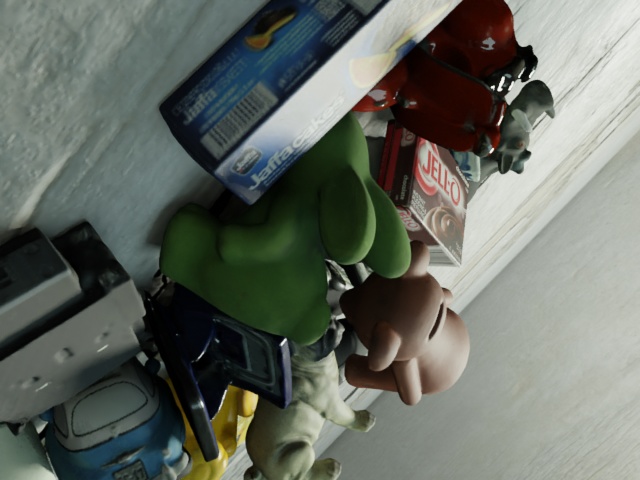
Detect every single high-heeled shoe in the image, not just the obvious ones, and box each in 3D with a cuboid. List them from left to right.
[{"bbox_3d":[0.000,0.193,0.773,0.145,0.086,0.248,-19,151,-28],"label":"high-heeled shoe"}]

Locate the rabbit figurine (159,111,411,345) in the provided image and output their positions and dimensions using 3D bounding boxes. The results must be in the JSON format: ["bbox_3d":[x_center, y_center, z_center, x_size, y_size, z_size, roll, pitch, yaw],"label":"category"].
[{"bbox_3d":[-0.017,-0.021,0.392,0.121,0.159,0.170,11,107,-54],"label":"rabbit figurine"}]

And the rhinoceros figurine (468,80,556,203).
[{"bbox_3d":[0.183,-0.109,0.618,0.073,0.112,0.190,-25,160,-37],"label":"rhinoceros figurine"}]

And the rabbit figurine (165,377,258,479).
[{"bbox_3d":[-0.117,0.176,0.605,0.173,0.122,0.162,-61,164,-10],"label":"rabbit figurine"}]

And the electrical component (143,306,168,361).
[{"bbox_3d":[-0.137,0.088,0.518,0.063,0.021,0.094,-47,157,4],"label":"electrical component"}]

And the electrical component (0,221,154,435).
[{"bbox_3d":[-0.174,0.054,0.338,0.115,0.058,0.134,-37,159,-24],"label":"electrical component"}]

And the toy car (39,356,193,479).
[{"bbox_3d":[-0.172,0.142,0.433,0.109,0.102,0.162,-22,-164,-23],"label":"toy car"}]

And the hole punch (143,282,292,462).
[{"bbox_3d":[-0.085,0.098,0.448,0.092,0.116,0.142,-27,142,-21],"label":"hole punch"}]

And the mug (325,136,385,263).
[{"bbox_3d":[0.045,-0.041,0.488,0.109,0.081,0.107,-10,107,-26],"label":"mug"}]

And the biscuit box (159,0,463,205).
[{"bbox_3d":[0.000,-0.116,0.332,0.202,0.059,0.062,-44,159,-1],"label":"biscuit box"}]

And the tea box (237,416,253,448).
[{"bbox_3d":[-0.130,0.245,0.764,0.098,0.068,0.169,-28,153,-37],"label":"tea box"}]

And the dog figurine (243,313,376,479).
[{"bbox_3d":[-0.040,0.165,0.590,0.172,0.121,0.190,-47,130,-32],"label":"dog figurine"}]

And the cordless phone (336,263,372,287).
[{"bbox_3d":[0.091,-0.036,0.632,0.146,0.089,0.184,-28,147,-35],"label":"cordless phone"}]

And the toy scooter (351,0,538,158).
[{"bbox_3d":[0.101,-0.124,0.401,0.184,0.135,0.075,-34,155,-28],"label":"toy scooter"}]

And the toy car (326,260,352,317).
[{"bbox_3d":[0.007,0.069,0.705,0.073,0.056,0.201,-40,159,7],"label":"toy car"}]

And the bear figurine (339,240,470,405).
[{"bbox_3d":[0.062,0.078,0.488,0.195,0.132,0.120,39,65,-51],"label":"bear figurine"}]
